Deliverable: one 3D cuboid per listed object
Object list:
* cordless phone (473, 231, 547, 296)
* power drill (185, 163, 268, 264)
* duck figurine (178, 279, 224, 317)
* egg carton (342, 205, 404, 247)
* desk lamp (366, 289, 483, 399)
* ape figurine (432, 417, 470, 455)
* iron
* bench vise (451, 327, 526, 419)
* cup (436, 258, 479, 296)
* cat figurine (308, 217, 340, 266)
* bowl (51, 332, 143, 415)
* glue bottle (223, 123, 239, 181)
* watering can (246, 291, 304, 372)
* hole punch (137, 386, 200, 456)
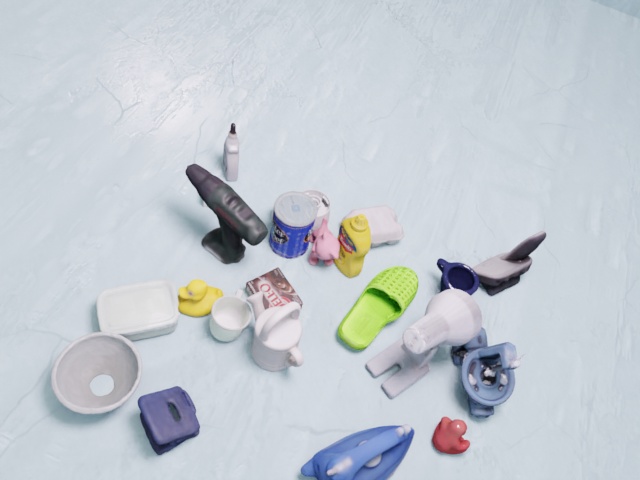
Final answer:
[{"bbox_3d":[0.468,0.043,1.413,0.148,0.185,0.094,-25,63,-26],"label":"cordless phone"},{"bbox_3d":[-0.221,-0.046,1.314,0.229,0.208,0.076,36,56,14],"label":"power drill"},{"bbox_3d":[-0.265,0.118,1.264,0.105,0.086,0.077,-5,56,-15],"label":"duck figurine"},{"bbox_3d":[0.135,-0.032,1.467,0.150,0.069,0.107,-10,58,-18],"label":"egg carton"},{"bbox_3d":[0.225,0.217,1.219,0.204,0.213,0.117,-28,65,-28],"label":"desk lamp"},{"bbox_3d":[0.274,0.398,1.177,0.076,0.092,0.077,-10,58,-19],"label":"ape figurine"},{"bbox_3d":[0.099,0.408,1.101,0.259,0.141,0.118,-23,62,-25],"label":"iron"},{"bbox_3d":[0.346,0.251,1.217,0.122,0.220,0.207,-13,59,-20],"label":"bench vise"},{"bbox_3d":[0.317,0.106,1.392,0.092,0.095,0.117,-33,67,-29],"label":"cup"},{"bbox_3d":[0.013,0.005,1.384,0.067,0.118,0.127,4,54,-9],"label":"cat figurine"},{"bbox_3d":[-0.433,0.271,1.126,0.167,0.075,0.167,6,54,-8],"label":"bowl"},{"bbox_3d":[-0.226,-0.233,1.468,0.037,0.173,0.078,-6,56,-16],"label":"glue bottle"},{"bbox_3d":[-0.093,0.184,1.186,0.172,0.194,0.101,30,55,10],"label":"watering can"},{"bbox_3d":[-0.289,0.337,1.100,0.101,0.091,0.108,-23,63,-25],"label":"hole punch"}]
